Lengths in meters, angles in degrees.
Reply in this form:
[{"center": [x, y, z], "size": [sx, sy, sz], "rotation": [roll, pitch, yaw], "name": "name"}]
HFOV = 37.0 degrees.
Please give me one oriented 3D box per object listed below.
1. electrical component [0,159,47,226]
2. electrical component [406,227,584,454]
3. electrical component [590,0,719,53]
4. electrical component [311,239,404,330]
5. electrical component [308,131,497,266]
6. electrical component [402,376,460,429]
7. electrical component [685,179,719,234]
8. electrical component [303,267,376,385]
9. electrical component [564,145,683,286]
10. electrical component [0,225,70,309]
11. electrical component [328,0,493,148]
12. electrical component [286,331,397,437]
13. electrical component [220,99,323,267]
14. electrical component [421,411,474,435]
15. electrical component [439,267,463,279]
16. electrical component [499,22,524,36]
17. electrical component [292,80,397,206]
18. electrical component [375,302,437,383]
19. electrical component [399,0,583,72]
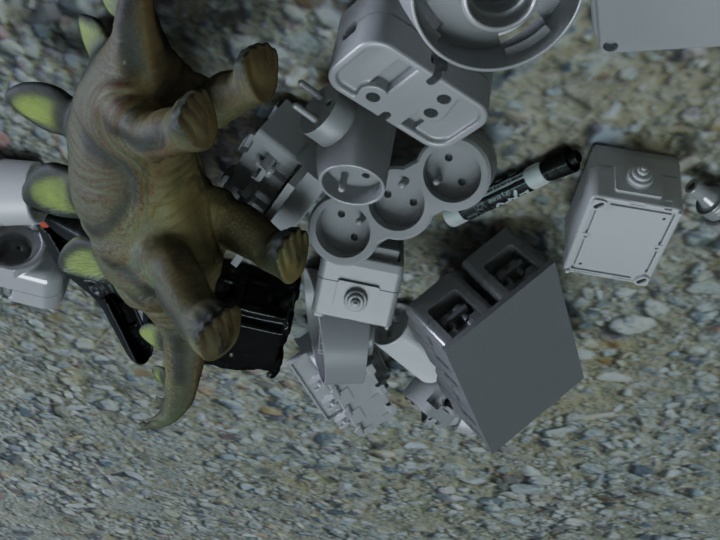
[{"center": [-0.276, -0.061, 0.851], "size": [0.047, 0.055, 0.055], "rotation": [2, 148, 6], "name": "electrical component"}, {"center": [0.111, 0.059, 0.872], "size": [0.105, 0.060, 0.186], "rotation": [-38, 143, -8], "name": "electrical component"}, {"center": [0.177, -0.160, 0.558], "size": [0.113, 0.057, 0.078], "rotation": [0, 147, 16], "name": "electrical component"}, {"center": [0.000, 0.000, 0.826], "size": [0.062, 0.096, 0.061], "rotation": [11, 111, -2], "name": "electrical component"}, {"center": [0.033, -0.055, 0.762], "size": [0.138, 0.073, 0.052], "rotation": [-27, 98, 19], "name": "electrical component"}, {"center": [0.077, 0.109, 1.003], "size": [0.042, 0.063, 0.081], "rotation": [43, 178, -40], "name": "electrical component"}, {"center": [0.251, -0.044, 0.746], "size": [0.061, 0.035, 0.035], "rotation": [28, 144, -23], "name": "electrical component"}, {"center": [-0.020, 0.049, 0.918], "size": [0.064, 0.099, 0.099], "rotation": [4, 149, -3], "name": "electrical component"}, {"center": [0.183, -0.045, 0.746], "size": [0.062, 0.061, 0.096], "rotation": [10, 141, 1], "name": "electrical component"}, {"center": [-0.303, -0.010, 0.939], "size": [0.095, 0.053, 0.059], "rotation": [15, 148, -7], "name": "electrical component"}, {"center": [0.033, -0.126, 0.651], "size": [0.095, 0.059, 0.054], "rotation": [28, 144, -27], "name": "electrical component"}, {"center": [-0.011, 0.103, 1.018], "size": [0.079, 0.063, 0.121], "rotation": [-35, 143, -6], "name": "electrical component"}, {"center": [-0.061, -0.063, 0.774], "size": [0.063, 0.078, 0.121], "rotation": [38, 144, -4], "name": "electrical component"}, {"center": [0.093, 0.139, 1.076], "size": [0.055, 0.045, 0.045], "rotation": [14, 148, -6], "name": "electrical component"}, {"center": [0.082, 0.024, 0.898], "size": [0.040, 0.040, 0.078], "rotation": [-1, 146, 18], "name": "electrical component"}, {"center": [0.067, -0.165, 0.597], "size": [0.040, 0.040, 0.078], "rotation": [-13, 142, 32], "name": "electrical component"}, {"center": [-0.012, -0.094, 0.699], "size": [0.079, 0.077, 0.043], "rotation": [33, 142, -32], "name": "electrical component"}, {"center": [0.062, 0.060, 0.960], "size": [0.079, 0.043, 0.077], "rotation": [-21, 138, 29], "name": "electrical component"}, {"center": [0.067, -0.156, 0.556], "size": [0.099, 0.064, 0.099], "rotation": [-4, 128, -5], "name": "electrical component"}]
